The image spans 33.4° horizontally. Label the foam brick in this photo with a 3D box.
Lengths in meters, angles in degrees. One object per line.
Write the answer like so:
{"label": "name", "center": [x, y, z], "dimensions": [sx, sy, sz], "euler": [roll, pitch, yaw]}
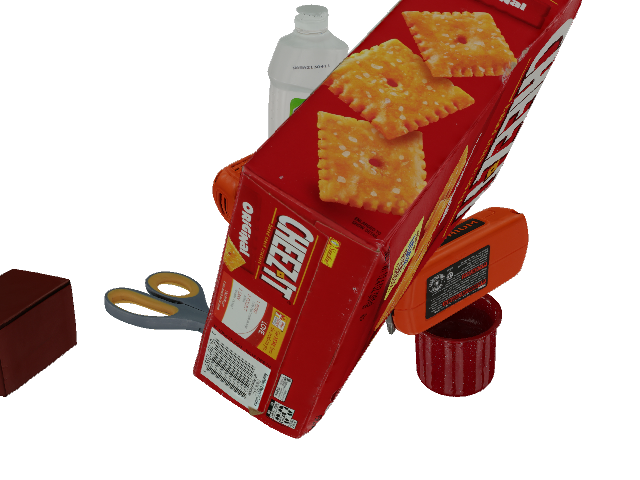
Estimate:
{"label": "foam brick", "center": [-0.212, 0.060, 0.728], "dimensions": [0.053, 0.051, 0.078], "euler": [10, 28, 26]}

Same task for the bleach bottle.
{"label": "bleach bottle", "center": [0.000, -0.103, 1.037], "dimensions": [0.102, 0.251, 0.068], "euler": [-8, 30, -14]}

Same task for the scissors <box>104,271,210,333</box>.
{"label": "scissors", "center": [-0.086, 0.066, 0.918], "dimensions": [0.202, 0.016, 0.096], "euler": [13, 27, 10]}

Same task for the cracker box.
{"label": "cracker box", "center": [0.035, -0.029, 0.512], "dimensions": [0.072, 0.213, 0.164], "euler": [33, -37, 10]}

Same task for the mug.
{"label": "mug", "center": [0.145, 0.099, 1.103], "dimensions": [0.093, 0.081, 0.117], "euler": [16, 39, 28]}

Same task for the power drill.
{"label": "power drill", "center": [0.047, -0.029, 0.715], "dimensions": [0.184, 0.057, 0.188], "euler": [-29, 45, -24]}
